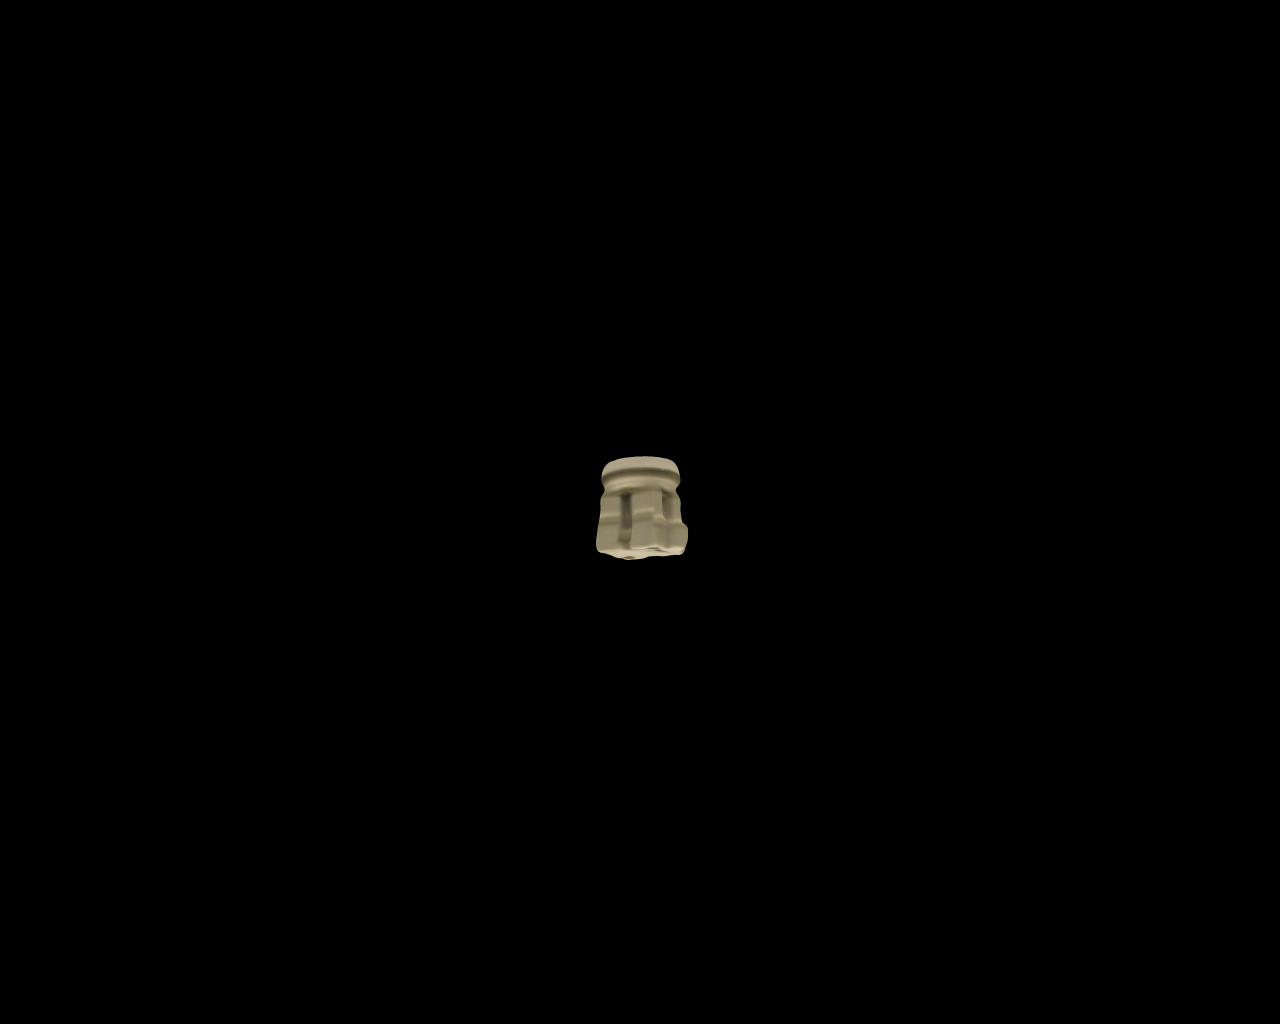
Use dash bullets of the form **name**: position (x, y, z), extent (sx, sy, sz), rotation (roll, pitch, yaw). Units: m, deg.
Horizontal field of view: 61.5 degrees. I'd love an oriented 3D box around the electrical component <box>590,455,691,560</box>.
- **electrical component**: position (0.001, -0.003, 0.650), extent (0.066, 0.055, 0.048), rotation (-7, -15, 30)
